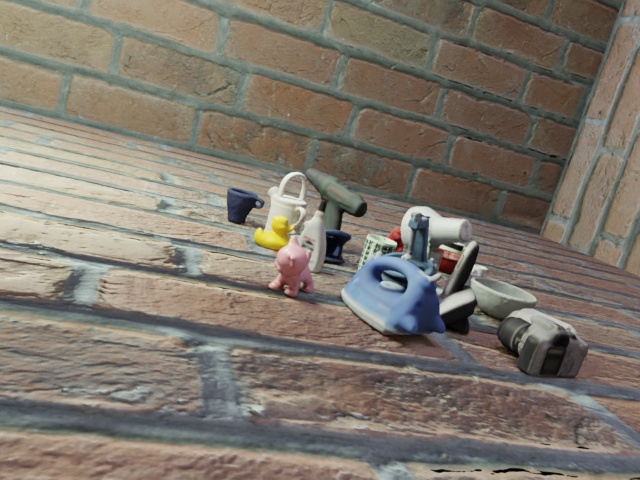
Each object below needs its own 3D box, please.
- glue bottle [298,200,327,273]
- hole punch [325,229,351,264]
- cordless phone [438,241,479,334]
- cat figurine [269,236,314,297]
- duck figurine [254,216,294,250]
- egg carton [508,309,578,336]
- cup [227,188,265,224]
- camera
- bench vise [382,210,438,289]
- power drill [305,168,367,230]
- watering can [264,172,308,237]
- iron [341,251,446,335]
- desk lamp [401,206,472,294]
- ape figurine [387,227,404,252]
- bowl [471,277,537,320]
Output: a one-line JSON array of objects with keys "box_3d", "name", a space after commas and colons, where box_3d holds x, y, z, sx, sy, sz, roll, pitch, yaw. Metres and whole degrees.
[{"box_3d": [-0.013, -0.013, 1.366, 0.078, 0.173, 0.037, 20, 12, 22], "name": "glue bottle"}, {"box_3d": [0.014, 0.005, 1.523, 0.109, 0.091, 0.100, 9, 13, -29], "name": "hole punch"}, {"box_3d": [0.302, 0.095, 1.239, 0.094, 0.185, 0.147, 16, 11, 3], "name": "cordless phone"}, {"box_3d": [-0.050, 0.050, 1.157, 0.067, 0.118, 0.128, 20, 12, 23], "name": "cat figurine"}, {"box_3d": [-0.116, -0.023, 1.498, 0.105, 0.086, 0.077, 10, 12, -24], "name": "duck figurine"}, {"box_3d": [0.486, 0.204, 1.256, 0.149, 0.069, 0.108, 24, 14, 36], "name": "egg carton"}, {"box_3d": [-0.222, -0.092, 1.667, 0.117, 0.095, 0.092, 18, 12, 13], "name": "cup"}, {"box_3d": [0.433, 0.198, 1.137, 0.144, 0.101, 0.136, 9, 13, -28], "name": "camera"}, {"box_3d": [0.206, 0.038, 1.298, 0.121, 0.220, 0.208, 19, 12, 18], "name": "bench vise"}, {"box_3d": [0.023, -0.082, 1.657, 0.228, 0.208, 0.076, 23, 14, 33], "name": "power drill"}, {"box_3d": [-0.094, -0.101, 1.628, 0.172, 0.194, 0.101, 21, 13, 27], "name": "watering can"}, {"box_3d": [0.138, 0.093, 1.138, 0.119, 0.141, 0.257, 6, 15, -39], "name": "iron"}, {"box_3d": [0.293, 0.032, 1.456, 0.118, 0.213, 0.202, 5, 15, -41], "name": "desk lamp"}, {"box_3d": [0.238, 0.003, 1.833, 0.078, 0.092, 0.076, 11, 12, -23], "name": "ape figurine"}, {"box_3d": [0.450, 0.154, 1.435, 0.167, 0.075, 0.167, 15, 11, -3], "name": "bowl"}]
